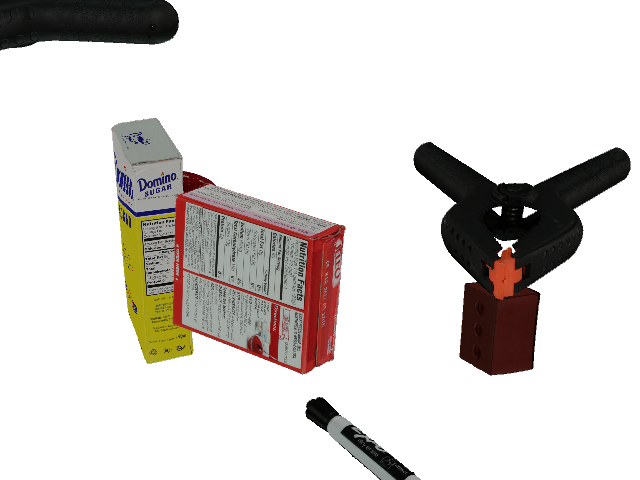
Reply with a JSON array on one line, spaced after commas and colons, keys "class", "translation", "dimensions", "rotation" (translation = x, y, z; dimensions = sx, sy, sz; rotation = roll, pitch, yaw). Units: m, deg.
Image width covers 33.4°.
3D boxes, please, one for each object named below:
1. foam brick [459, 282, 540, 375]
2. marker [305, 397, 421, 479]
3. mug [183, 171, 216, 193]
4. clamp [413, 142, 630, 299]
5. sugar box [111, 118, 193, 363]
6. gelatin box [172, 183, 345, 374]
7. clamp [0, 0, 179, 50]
[{"class": "foam brick", "translation": [0.168, 0.081, 1.004], "dimensions": [0.051, 0.078, 0.053], "rotation": [-7, 18, -28]}, {"class": "marker", "translation": [0.031, 0.148, 0.755], "dimensions": [0.020, 0.020, 0.121], "rotation": [0, 26, -45]}, {"class": "mug", "translation": [-0.164, -0.026, 1.161], "dimensions": [0.093, 0.081, 0.117], "rotation": [-4, 29, -21]}, {"class": "clamp", "translation": [0.128, -0.024, 0.759], "dimensions": [0.165, 0.036, 0.209], "rotation": [5, 28, 19]}, {"class": "sugar box", "translation": [-0.136, 0.000, 0.859], "dimensions": [0.048, 0.176, 0.093], "rotation": [-11, 28, -16]}, {"class": "gelatin box", "translation": [-0.032, 0.018, 0.537], "dimensions": [0.089, 0.073, 0.030], "rotation": [17, 25, 30]}, {"class": "clamp", "translation": [-0.172, -0.135, 0.618], "dimensions": [0.171, 0.039, 0.120], "rotation": [-4, 22, -11]}]
